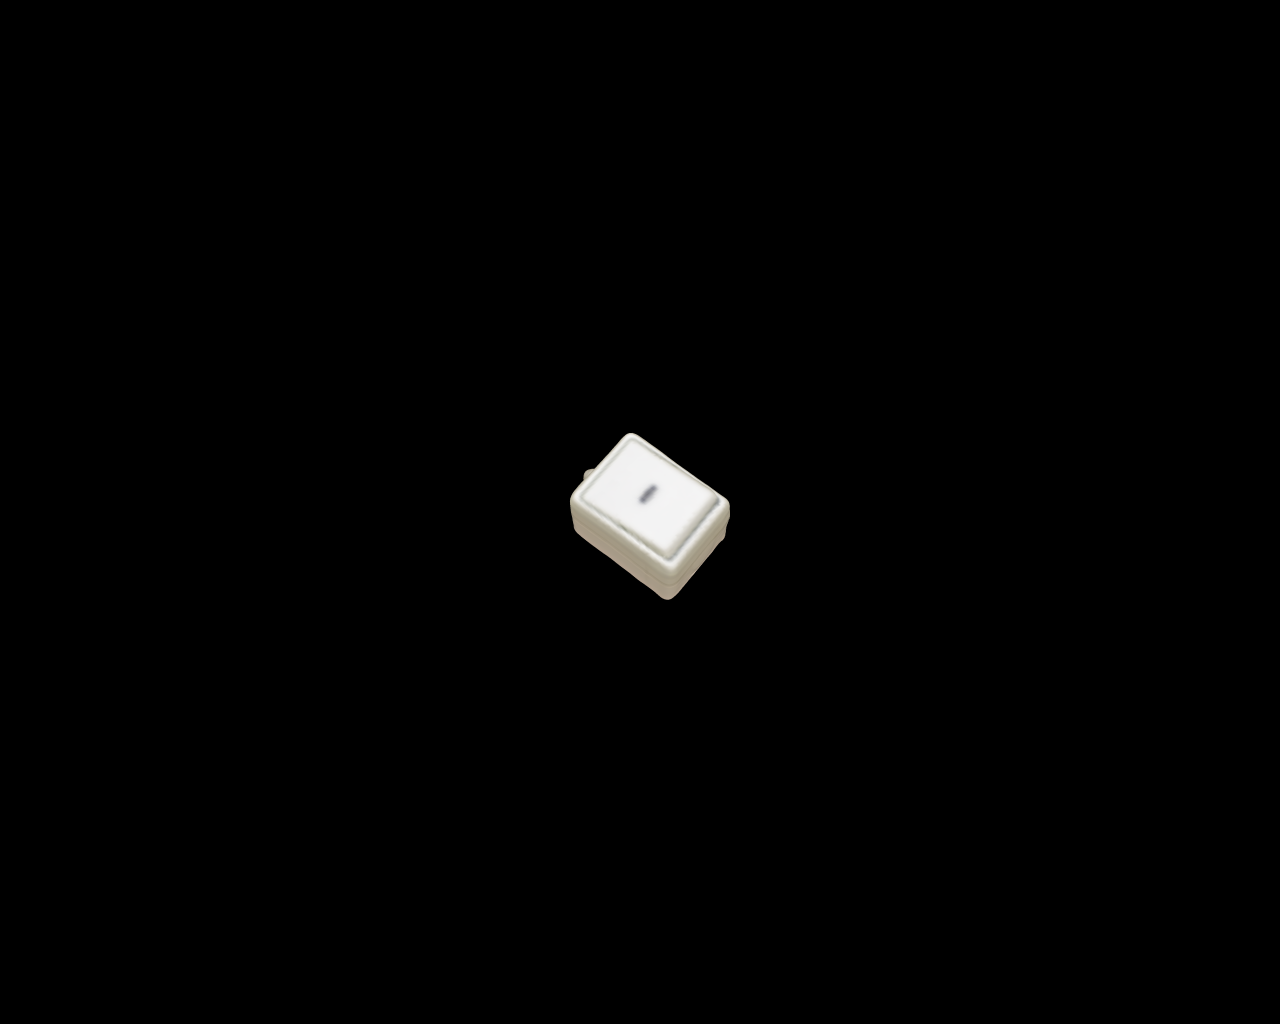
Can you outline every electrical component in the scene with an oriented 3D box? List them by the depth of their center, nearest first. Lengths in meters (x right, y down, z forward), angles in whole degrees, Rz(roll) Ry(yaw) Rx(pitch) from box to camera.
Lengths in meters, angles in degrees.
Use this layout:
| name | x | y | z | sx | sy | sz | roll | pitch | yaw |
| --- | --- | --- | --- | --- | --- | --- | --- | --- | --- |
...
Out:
| name | x | y | z | sx | sy | sz | roll | pitch | yaw |
| --- | --- | --- | --- | --- | --- | --- | --- | --- | --- |
| electrical component | 0.001 | -0.003 | 0.650 | 0.096 | 0.062 | 0.061 | 37 | -19 | 15 |
